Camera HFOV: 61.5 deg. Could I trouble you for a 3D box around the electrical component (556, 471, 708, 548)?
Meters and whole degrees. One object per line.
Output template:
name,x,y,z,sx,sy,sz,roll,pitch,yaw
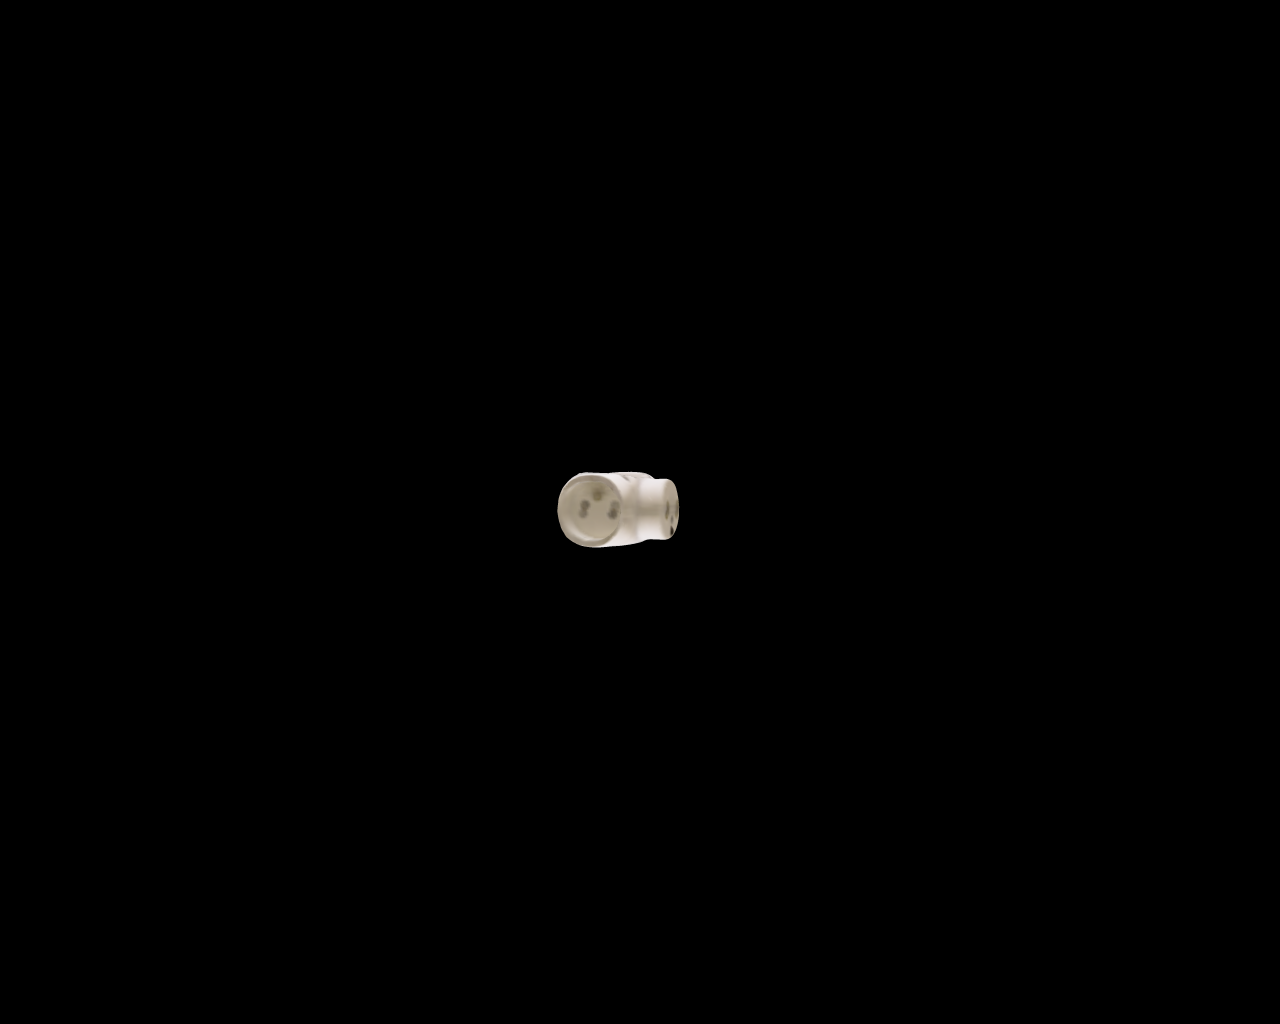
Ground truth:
electrical component,0.001,-0.003,0.650,0.079,0.044,0.077,1,3,20
